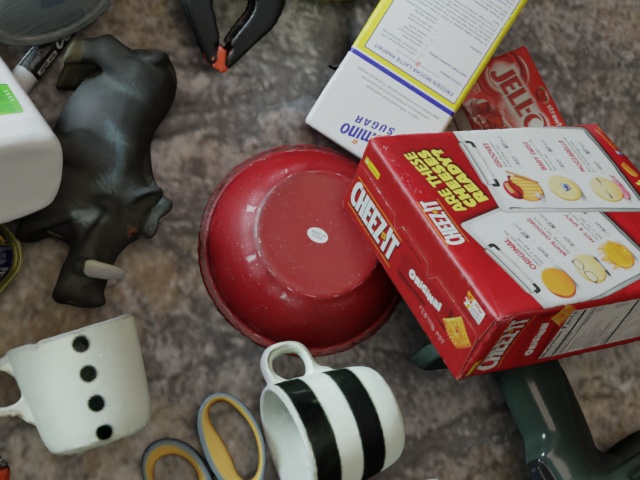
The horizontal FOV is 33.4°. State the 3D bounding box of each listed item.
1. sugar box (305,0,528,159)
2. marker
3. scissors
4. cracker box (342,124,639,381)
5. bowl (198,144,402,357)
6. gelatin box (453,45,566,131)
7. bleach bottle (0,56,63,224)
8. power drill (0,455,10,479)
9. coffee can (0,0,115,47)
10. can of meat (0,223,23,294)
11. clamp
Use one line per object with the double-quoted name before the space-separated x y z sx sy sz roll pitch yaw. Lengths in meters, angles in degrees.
"sugar box" 0.073 -0.137 0.790 0.093 0.048 0.176 33 97 -3
"marker" -0.186 -0.155 0.780 0.020 0.020 0.121 35 73 -3
"scissors" -0.058 0.205 0.725 0.096 0.016 0.202 -16 80 -9
"cracker box" 0.146 0.000 0.730 0.213 0.072 0.164 -7 49 -31
"bowl" -0.005 0.001 0.767 0.162 0.055 0.162 2 77 -11
"gelatin box" 0.145 -0.098 0.833 0.073 0.030 0.089 -23 84 -16
"bleach bottle" -0.261 -0.110 0.685 0.102 0.068 0.251 -17 51 -34
"power drill" -0.303 0.122 0.673 0.184 0.057 0.187 -38 88 -17
"coffee can" -0.211 -0.220 0.734 0.102 0.103 0.140 -26 75 -16
"can of meat" -0.255 -0.005 0.683 0.057 0.083 0.102 -45 78 14
"clamp" -0.065 -0.211 0.770 0.120 0.039 0.171 20 100 -15
